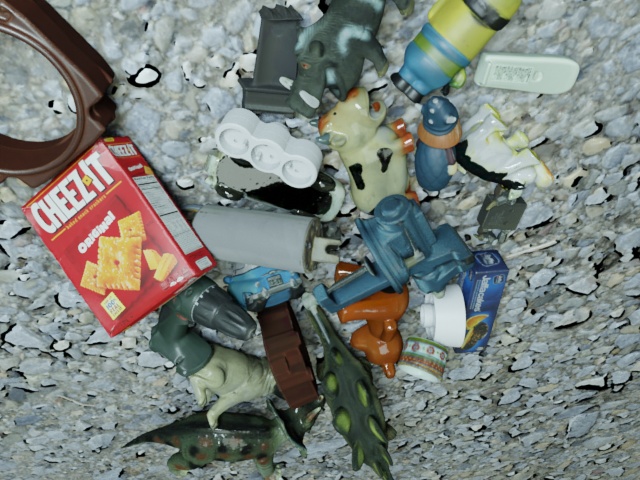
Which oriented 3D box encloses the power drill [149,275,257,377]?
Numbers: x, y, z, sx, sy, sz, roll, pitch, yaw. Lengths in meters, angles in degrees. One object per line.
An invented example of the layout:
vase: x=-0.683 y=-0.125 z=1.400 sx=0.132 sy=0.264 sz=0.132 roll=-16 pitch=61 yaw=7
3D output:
power drill: x=-0.201 y=0.126 z=0.825 sx=0.232 sy=0.086 sz=0.207 roll=34 pitch=144 yaw=15

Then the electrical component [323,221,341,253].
electrical component: x=-0.002 y=-0.002 z=0.825 sx=0.063 sy=0.021 sz=0.094 roll=1 pitch=155 yaw=-8

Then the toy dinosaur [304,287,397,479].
toy dinosaur: x=0.055 y=0.270 z=0.952 sx=0.105 sy=0.198 sz=0.471 roll=-28 pitch=93 yaw=0

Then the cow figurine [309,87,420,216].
cow figurine: x=0.062 y=-0.117 z=0.732 sx=0.127 sy=0.086 sz=0.194 roll=-16 pitch=130 yaw=-1

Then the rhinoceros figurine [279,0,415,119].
rhinoceros figurine: x=0.025 y=-0.228 z=0.620 sx=0.112 sy=0.073 sz=0.190 roll=8 pitch=120 yaw=-43

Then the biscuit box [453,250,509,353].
biscuit box: x=0.274 y=0.111 z=0.945 sx=0.063 sy=0.059 sz=0.202 roll=-3 pitch=127 yaw=-6

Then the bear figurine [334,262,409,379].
bear figurine: x=0.084 y=0.140 z=0.910 sx=0.132 sy=0.120 sz=0.195 roll=3 pitch=132 yaw=-4

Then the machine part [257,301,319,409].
machine part: x=-0.050 y=0.182 z=0.884 sx=0.056 sy=0.179 sz=0.179 roll=-19 pitch=127 yaw=-2

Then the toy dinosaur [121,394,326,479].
toy dinosaur: x=-0.179 y=0.372 z=1.026 sx=0.405 sy=0.131 sz=0.192 roll=1 pitch=133 yaw=-12

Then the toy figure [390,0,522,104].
toy figure: x=0.163 y=-0.242 z=0.645 sx=0.082 sy=0.089 sz=0.180 roll=27 pitch=117 yaw=-33

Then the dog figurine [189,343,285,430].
dog figurine: x=-0.133 y=0.227 z=0.967 sx=0.191 sy=0.121 sz=0.172 roll=-22 pitch=131 yaw=-9

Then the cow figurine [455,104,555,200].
cow figurine: x=0.259 y=-0.110 z=0.771 sx=0.167 sy=0.068 sz=0.098 roll=35 pitch=121 yaw=-25

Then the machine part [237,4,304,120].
machine part: x=-0.058 y=-0.218 z=0.666 sx=0.084 sy=0.039 sz=0.138 roll=9 pitch=127 yaw=-8

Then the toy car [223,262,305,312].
toy car: x=-0.092 y=0.053 z=0.817 sx=0.109 sy=0.161 sz=0.103 roll=-18 pitch=87 yaw=-19

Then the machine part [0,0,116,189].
machine part: x=-0.364 y=-0.173 z=0.627 sx=0.201 sy=0.087 sz=0.201 roll=-32 pitch=126 yaw=16

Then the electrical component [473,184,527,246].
electrical component: x=0.282 y=-0.036 z=0.845 sx=0.078 sy=0.045 sz=0.102 roll=10 pitch=125 yaw=-13

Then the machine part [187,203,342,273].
machine part: x=-0.086 y=-0.003 z=0.738 sx=0.243 sy=0.079 sz=0.079 roll=8 pitch=130 yaw=19

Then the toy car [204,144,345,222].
toy car: x=-0.062 y=-0.079 z=0.758 sx=0.202 sy=0.056 sz=0.073 roll=17 pitch=116 yaw=-16

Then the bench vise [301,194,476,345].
bench vise: x=0.090 y=0.043 z=0.769 sx=0.241 sy=0.129 sz=0.223 roll=-31 pitch=147 yaw=8

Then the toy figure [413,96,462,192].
toy figure: x=0.153 y=-0.130 z=0.708 sx=0.064 sy=0.058 sz=0.154 roll=9 pitch=144 yaw=11
